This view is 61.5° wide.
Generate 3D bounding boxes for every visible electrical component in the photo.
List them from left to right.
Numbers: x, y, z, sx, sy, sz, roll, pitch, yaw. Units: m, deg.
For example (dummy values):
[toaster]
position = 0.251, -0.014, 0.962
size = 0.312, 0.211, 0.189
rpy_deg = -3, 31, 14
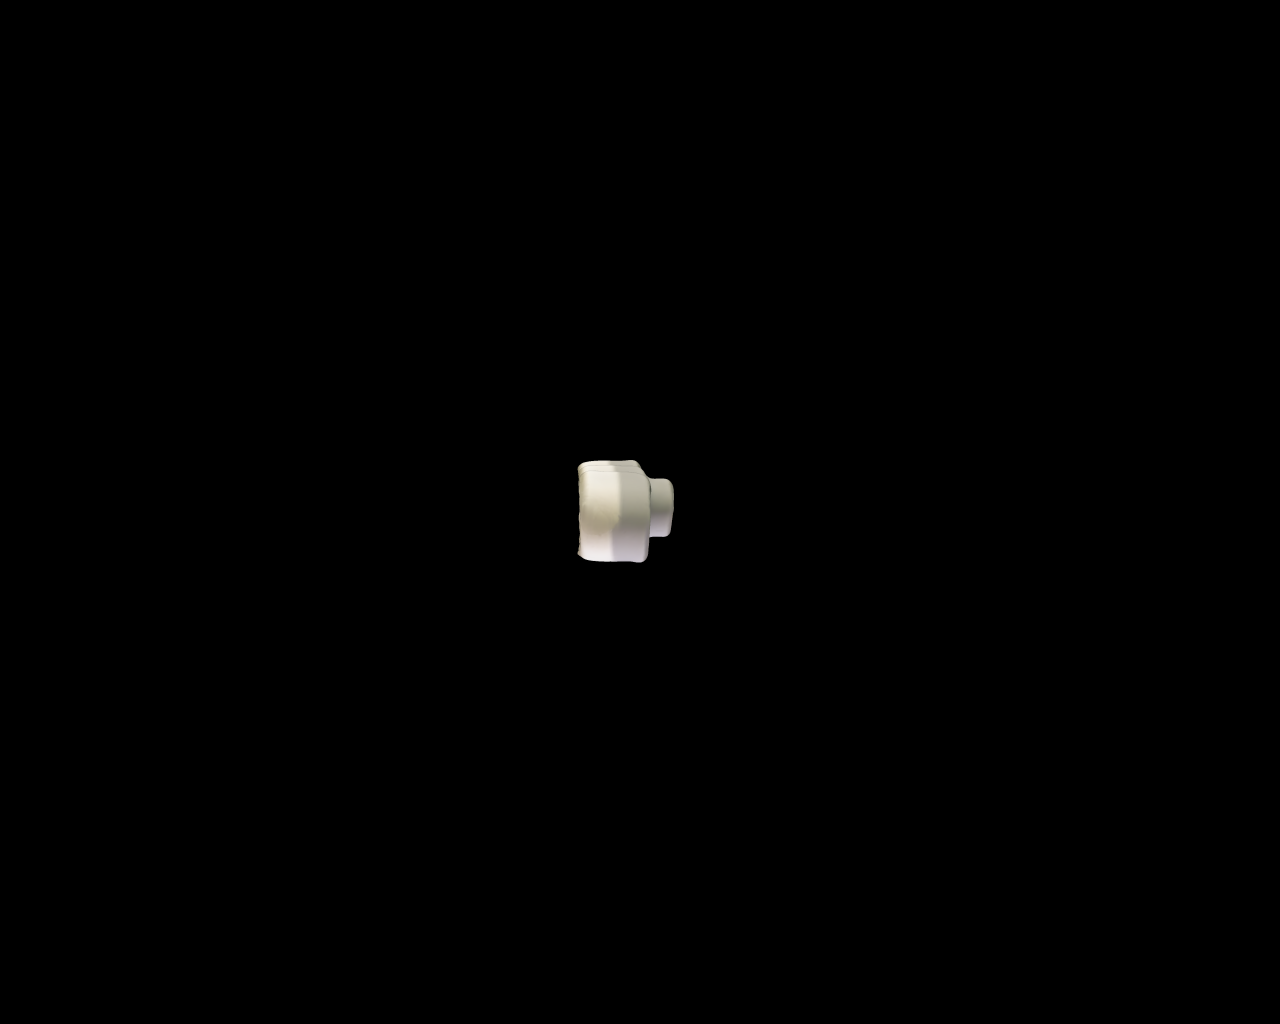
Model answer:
[electrical component]
position = 0.001, -0.003, 0.650
size = 0.074, 0.052, 0.138
rpy_deg = 0, 7, -4
